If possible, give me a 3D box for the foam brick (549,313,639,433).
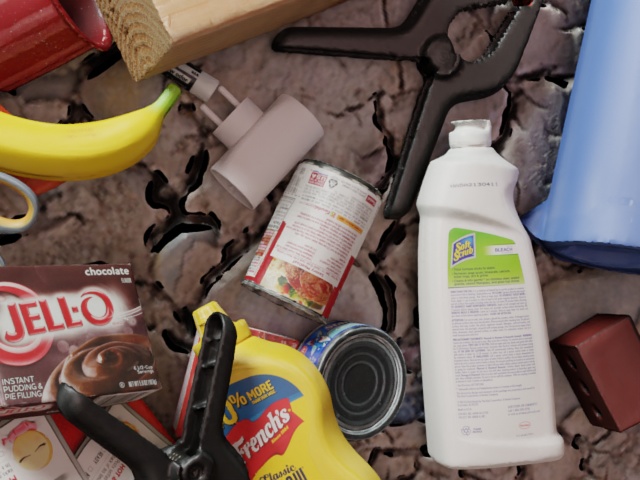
[{"bbox_3d":[0.224,0.102,0.827,0.051,0.053,0.078,-29,94,-12],"label":"foam brick"}]

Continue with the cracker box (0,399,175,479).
[{"bbox_3d":[-0.166,0.180,0.693,0.213,0.072,0.164,54,45,-7],"label":"cracker box"}]

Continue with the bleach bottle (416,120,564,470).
[{"bbox_3d":[0.124,0.037,0.789,0.102,0.068,0.251,-3,93,-12],"label":"bleach bottle"}]

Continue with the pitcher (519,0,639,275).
[{"bbox_3d":[0.258,-0.094,0.800,0.149,0.145,0.243,14,82,-28],"label":"pitcher"}]

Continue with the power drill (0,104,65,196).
[{"bbox_3d":[-0.261,-0.005,0.718,0.184,0.057,0.187,46,79,-11],"label":"power drill"}]

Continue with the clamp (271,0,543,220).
[{"bbox_3d":[0.088,-0.125,0.810,0.210,0.036,0.164,-29,99,-11],"label":"clamp"}]

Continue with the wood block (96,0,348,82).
[{"bbox_3d":[-0.045,-0.193,0.731,0.205,0.090,0.091,-26,93,-26],"label":"wood block"}]

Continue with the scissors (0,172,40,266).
[{"bbox_3d":[-0.280,-0.012,0.673,0.201,0.016,0.096,4,105,-5],"label":"scissors"}]

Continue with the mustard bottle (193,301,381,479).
[{"bbox_3d":[-0.033,0.129,0.724,0.096,0.058,0.191,-30,88,18],"label":"mustard bottle"}]

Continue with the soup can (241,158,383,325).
[{"bbox_3d":[-0.005,0.001,0.769,0.068,0.069,0.102,27,82,-11],"label":"soup can"}]

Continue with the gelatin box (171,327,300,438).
[{"bbox_3d":[-0.061,0.107,0.773,0.073,0.030,0.089,15,85,-12],"label":"gelatin box"}]

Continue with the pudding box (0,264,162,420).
[{"bbox_3d":[-0.164,0.062,0.674,0.113,0.039,0.090,1,65,-43],"label":"pudding box"}]

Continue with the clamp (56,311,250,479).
[{"bbox_3d":[-0.095,0.139,0.665,0.120,0.039,0.171,-13,101,-25],"label":"clamp"}]

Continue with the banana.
[{"bbox_3d":[-0.190,-0.074,0.689,0.197,0.037,0.069,4,77,-16],"label":"banana"}]

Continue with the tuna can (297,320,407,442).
[{"bbox_3d":[0.021,0.102,0.775,0.085,0.034,0.086,-2,94,-34],"label":"tuna can"}]

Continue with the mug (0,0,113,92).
[{"bbox_3d":[-0.202,-0.155,0.701,0.081,0.117,0.093,-25,60,12],"label":"mug"}]

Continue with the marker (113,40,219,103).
[{"bbox_3d":[-0.128,-0.140,0.771,0.121,0.020,0.020,32,82,-11],"label":"marker"}]
